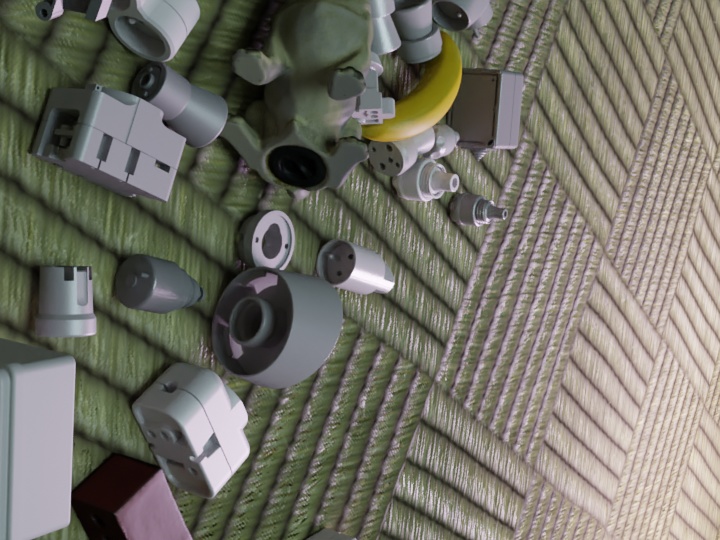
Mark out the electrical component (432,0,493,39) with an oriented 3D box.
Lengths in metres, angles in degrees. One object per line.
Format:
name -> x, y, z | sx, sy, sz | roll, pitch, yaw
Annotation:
electrical component -> 0.112, -0.272, 1.098 | 0.077, 0.043, 0.079 | -62, 142, -25

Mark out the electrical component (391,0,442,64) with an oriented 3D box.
electrical component -> 0.052, -0.230, 1.019 | 0.045, 0.045, 0.055 | -50, 135, -37

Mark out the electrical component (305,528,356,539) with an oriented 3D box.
electrical component -> -0.017, 0.291, 1.018 | 0.047, 0.077, 0.065 | -17, 111, -53

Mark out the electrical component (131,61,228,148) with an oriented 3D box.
electrical component -> -0.133, -0.122, 0.782 | 0.065, 0.044, 0.044 | 33, 71, -49

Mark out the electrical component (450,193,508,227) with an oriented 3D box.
electrical component -> 0.129, -0.063, 1.156 | 0.035, 0.061, 0.035 | -18, 113, -52

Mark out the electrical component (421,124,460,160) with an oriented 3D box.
electrical component -> 0.083, -0.133, 1.097 | 0.061, 0.035, 0.035 | -21, 115, -54

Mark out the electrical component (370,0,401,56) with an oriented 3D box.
electrical component -> 0.011, -0.224, 0.961 | 0.045, 0.045, 0.055 | -41, 130, -43

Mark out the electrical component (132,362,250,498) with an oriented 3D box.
electrical component -> -0.127, 0.122, 0.837 | 0.059, 0.054, 0.095 | -48, 134, -38

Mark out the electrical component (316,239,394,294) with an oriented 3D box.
electrical component -> 0.000, 0.000, 1.001 | 0.081, 0.043, 0.043 | 18, 83, -55

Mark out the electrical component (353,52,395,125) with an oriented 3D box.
electrical component -> -0.003, -0.160, 0.946 | 0.048, 0.066, 0.055 | 80, 8, -77

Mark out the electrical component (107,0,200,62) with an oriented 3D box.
electrical component -> -0.152, -0.214, 0.720 | 0.073, 0.052, 0.138 | -63, 142, -24

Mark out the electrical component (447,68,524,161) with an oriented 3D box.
electrical component -> 0.133, -0.164, 1.138 | 0.061, 0.062, 0.096 | -9, 105, -54

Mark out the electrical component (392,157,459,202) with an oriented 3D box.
electrical component -> 0.067, -0.089, 1.060 | 0.043, 0.062, 0.043 | -18, 113, -52

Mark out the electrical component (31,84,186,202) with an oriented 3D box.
electrical component -> -0.168, -0.088, 0.731 | 0.089, 0.050, 0.055 | 27, 76, -55

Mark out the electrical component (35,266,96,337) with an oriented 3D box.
electrical component -> -0.198, 0.021, 0.724 | 0.040, 0.040, 0.046 | -2, 94, -55

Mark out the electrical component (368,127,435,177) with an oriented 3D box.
electrical component -> 0.039, -0.120, 1.028 | 0.055, 0.045, 0.045 | -43, 131, -41

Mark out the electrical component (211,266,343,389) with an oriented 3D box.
electrical component -> -0.069, 0.045, 0.866 | 0.064, 0.099, 0.099 | 21, 81, -49

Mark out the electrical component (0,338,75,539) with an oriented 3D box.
electrical component -> -0.227, 0.097, 0.639 | 0.056, 0.109, 0.108 | -8, 105, -57

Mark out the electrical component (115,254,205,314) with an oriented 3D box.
electrical component -> -0.145, 0.013, 0.797 | 0.078, 0.040, 0.040 | 16, 84, -56
